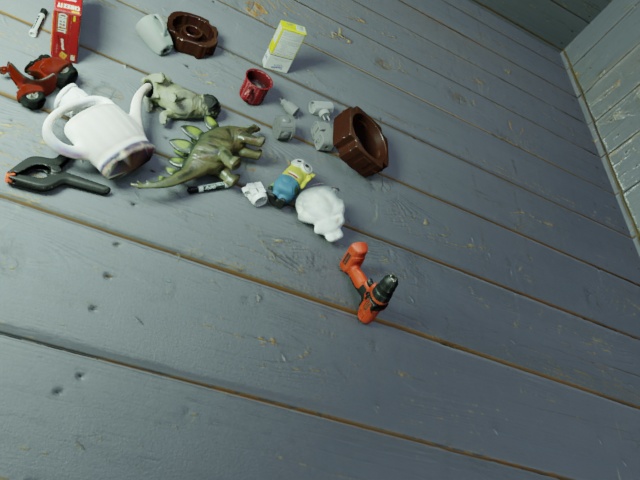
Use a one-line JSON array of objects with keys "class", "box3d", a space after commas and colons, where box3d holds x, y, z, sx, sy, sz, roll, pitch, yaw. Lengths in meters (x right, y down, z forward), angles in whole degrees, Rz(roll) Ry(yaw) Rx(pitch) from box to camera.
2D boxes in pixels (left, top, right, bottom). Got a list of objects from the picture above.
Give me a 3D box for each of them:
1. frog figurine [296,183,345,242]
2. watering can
[{"class": "frog figurine", "box3d": [0.004, -0.073, 1.449, 0.137, 0.162, 0.120, -10, -22, 1]}, {"class": "watering can", "box3d": [-0.496, -0.278, 1.277, 0.354, 0.224, 0.102, -42, -2, -44]}]
